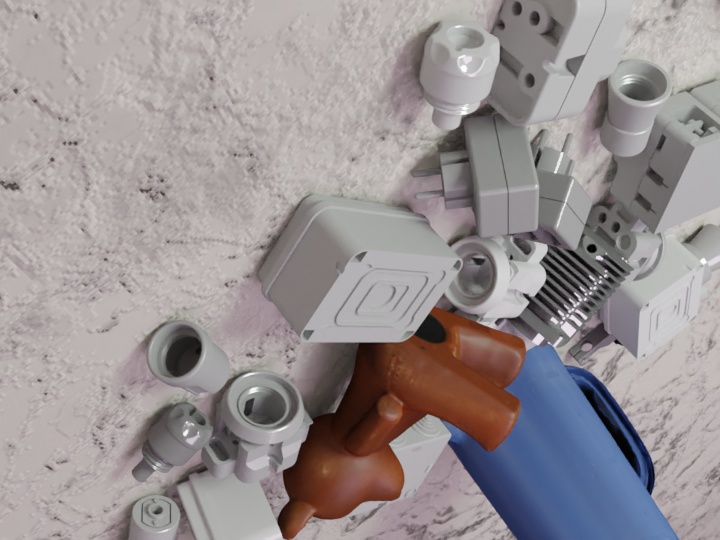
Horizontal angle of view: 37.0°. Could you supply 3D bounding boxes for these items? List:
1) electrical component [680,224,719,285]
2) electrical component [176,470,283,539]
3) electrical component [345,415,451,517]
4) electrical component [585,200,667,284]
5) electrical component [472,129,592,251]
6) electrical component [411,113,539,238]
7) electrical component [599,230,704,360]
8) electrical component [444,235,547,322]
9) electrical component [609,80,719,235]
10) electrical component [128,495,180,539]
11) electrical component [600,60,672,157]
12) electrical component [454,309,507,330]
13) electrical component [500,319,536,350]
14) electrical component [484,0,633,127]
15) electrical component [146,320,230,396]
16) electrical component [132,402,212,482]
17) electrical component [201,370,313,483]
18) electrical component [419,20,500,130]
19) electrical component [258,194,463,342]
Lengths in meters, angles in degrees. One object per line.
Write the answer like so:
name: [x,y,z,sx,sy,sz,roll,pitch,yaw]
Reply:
electrical component: [0.325,-0.011,1.029,0.055,0.045,0.045,-34,148,-9]
electrical component: [-0.095,0.204,0.821,0.057,0.078,0.113,-20,144,-14]
electrical component: [0.021,0.159,0.919,0.100,0.048,0.099,-7,136,-41]
electrical component: [0.218,-0.020,0.896,0.057,0.058,0.078,3,128,-44]
electrical component: [0.126,-0.062,0.748,0.047,0.066,0.076,34,74,-57]
electrical component: [0.072,-0.059,0.695,0.077,0.065,0.047,-7,145,3]
electrical component: [0.268,0.022,0.998,0.078,0.057,0.113,-34,148,-9]
electrical component: [0.096,0.004,0.798,0.057,0.058,0.078,3,129,-51]
electrical component: [0.278,-0.100,0.854,0.150,0.061,0.089,-20,143,-29]
electrical component: [-0.154,0.198,0.794,0.044,0.044,0.065,-15,135,-35]
electrical component: [0.195,-0.113,0.773,0.044,0.044,0.065,-29,151,-17]
electrical component: [0.089,0.046,0.859,0.046,0.040,0.040,-44,148,-3]
electrical component: [0.129,0.049,0.900,0.081,0.043,0.043,-28,146,-19]
electrical component: [0.120,-0.138,0.650,0.059,0.053,0.095,-14,140,-35]
electrical component: [-0.105,0.057,0.671,0.040,0.040,0.046,-40,154,-1]
electrical component: [-0.130,0.119,0.726,0.061,0.035,0.035,-45,148,12]
electrical component: [-0.070,0.107,0.753,0.078,0.058,0.057,-20,146,-30]
electrical component: [0.056,-0.111,0.628,0.043,0.043,0.062,-22,145,-27]
electrical component: [0.000,0.000,0.693,0.113,0.057,0.078,4,127,-48]
